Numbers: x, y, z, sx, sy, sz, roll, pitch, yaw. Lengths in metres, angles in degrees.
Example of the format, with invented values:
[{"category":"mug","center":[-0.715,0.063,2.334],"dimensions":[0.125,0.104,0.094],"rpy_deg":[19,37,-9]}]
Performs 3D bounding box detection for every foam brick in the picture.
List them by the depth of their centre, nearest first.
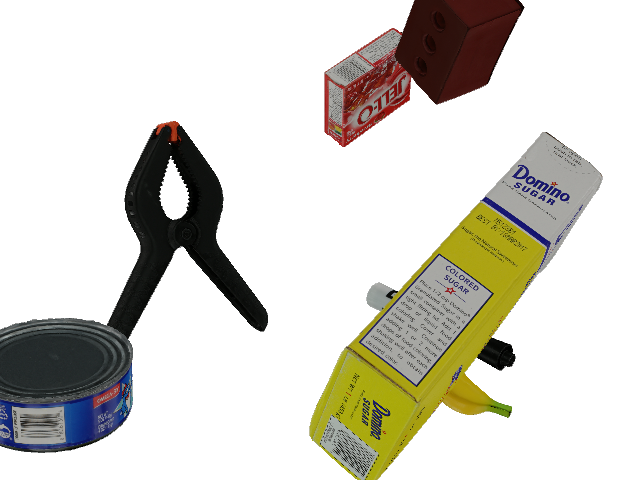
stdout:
[{"category":"foam brick","center":[0.093,-0.142,0.729],"dimensions":[0.051,0.053,0.078],"rpy_deg":[-26,-25,-27]}]

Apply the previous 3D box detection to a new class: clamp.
[{"category":"clamp","center":[-0.120,-0.001,0.969],"dimensions":[0.164,0.210,0.036],"rpy_deg":[1,0,-34]}]

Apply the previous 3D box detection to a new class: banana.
[{"category":"banana","center":[0.141,0.132,1.152],"dimensions":[0.069,0.037,0.198],"rpy_deg":[10,27,-17]}]

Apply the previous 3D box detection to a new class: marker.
[{"category":"marker","center":[0.083,0.060,0.743],"dimensions":[0.121,0.020,0.020],"rpy_deg":[25,16,37]}]

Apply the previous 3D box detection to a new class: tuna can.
[{"category":"tuna can","center":[-0.142,0.075,0.563],"dimensions":[0.086,0.034,0.086],"rpy_deg":[2,23,-1]}]

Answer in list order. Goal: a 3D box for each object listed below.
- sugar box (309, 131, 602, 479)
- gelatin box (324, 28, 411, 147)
[{"category":"sugar box","center":[0.068,0.031,0.521],"dimensions":[0.176,0.048,0.093],"rpy_deg":[-42,-17,-33]},{"category":"gelatin box","center":[0.044,-0.135,0.944],"dimensions":[0.089,0.073,0.030],"rpy_deg":[-37,60,-26]}]
